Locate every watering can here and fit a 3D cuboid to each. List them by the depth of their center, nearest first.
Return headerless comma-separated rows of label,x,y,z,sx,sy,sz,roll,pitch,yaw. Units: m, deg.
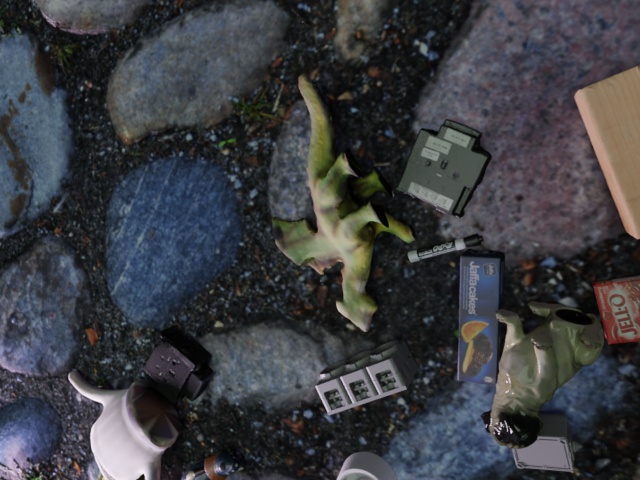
watering can,-0.423,0.378,1.095,0.222,0.104,0.352,-45,66,18

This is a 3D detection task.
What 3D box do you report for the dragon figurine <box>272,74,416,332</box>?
dragon figurine,0.003,-0.044,0.866,0.239,0.123,0.412,-34,82,31
